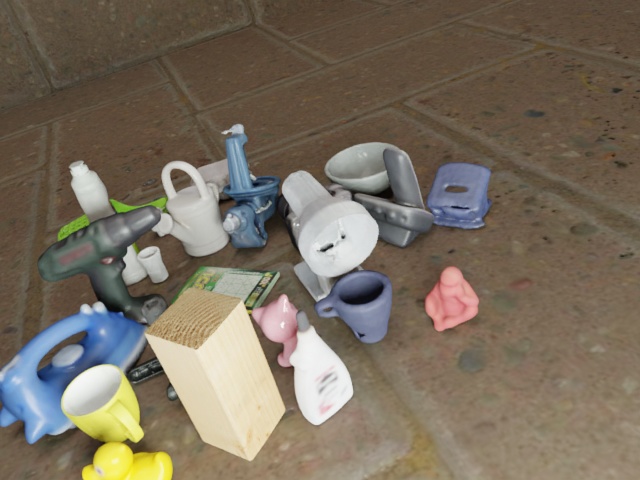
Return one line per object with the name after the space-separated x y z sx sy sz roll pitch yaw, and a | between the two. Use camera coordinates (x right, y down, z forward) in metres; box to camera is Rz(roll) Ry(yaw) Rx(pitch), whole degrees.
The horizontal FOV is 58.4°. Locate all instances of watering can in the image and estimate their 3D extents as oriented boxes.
-0.259 -0.067 1.152 0.101 0.194 0.173 -10 34 8 | watering can

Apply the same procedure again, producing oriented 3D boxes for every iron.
-0.386 0.178 0.892 0.118 0.142 0.259 9 41 33 | iron

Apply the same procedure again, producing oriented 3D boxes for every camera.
-0.020 -0.068 1.140 0.143 0.101 0.136 -28 35 -18 | camera

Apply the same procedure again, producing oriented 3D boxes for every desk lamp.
0.008 0.003 0.920 0.118 0.214 0.202 -25 34 -14 | desk lamp

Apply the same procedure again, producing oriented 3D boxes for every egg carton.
-0.234 -0.141 1.366 0.150 0.069 0.107 -19 33 -5 | egg carton

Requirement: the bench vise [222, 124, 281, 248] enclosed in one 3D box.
-0.142 -0.107 1.140 0.121 0.220 0.207 -13 33 4 | bench vise

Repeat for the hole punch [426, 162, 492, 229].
0.258 -0.083 1.057 0.108 0.091 0.101 8 40 32 | hole punch

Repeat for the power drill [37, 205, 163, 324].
-0.355 0.053 1.002 0.229 0.209 0.075 -16 33 0 | power drill

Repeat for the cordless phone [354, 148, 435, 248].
0.124 -0.093 1.041 0.147 0.185 0.094 16 45 39 | cordless phone

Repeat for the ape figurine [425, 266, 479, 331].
0.194 0.079 0.843 0.077 0.092 0.076 7 40 31 | ape figurine

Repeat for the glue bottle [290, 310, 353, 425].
-0.006 0.157 0.736 0.078 0.173 0.037 -37 39 -29 | glue bottle

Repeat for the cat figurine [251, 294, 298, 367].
-0.039 0.135 0.833 0.067 0.118 0.127 -36 38 -28 | cat figurine

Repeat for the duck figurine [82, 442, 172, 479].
-0.245 0.288 0.721 0.104 0.086 0.077 -20 33 -7 | duck figurine

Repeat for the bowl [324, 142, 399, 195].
0.098 -0.140 1.222 0.167 0.075 0.167 -11 33 7 | bowl

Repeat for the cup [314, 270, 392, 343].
0.056 0.110 0.852 0.118 0.095 0.091 -17 33 -3 | cup
